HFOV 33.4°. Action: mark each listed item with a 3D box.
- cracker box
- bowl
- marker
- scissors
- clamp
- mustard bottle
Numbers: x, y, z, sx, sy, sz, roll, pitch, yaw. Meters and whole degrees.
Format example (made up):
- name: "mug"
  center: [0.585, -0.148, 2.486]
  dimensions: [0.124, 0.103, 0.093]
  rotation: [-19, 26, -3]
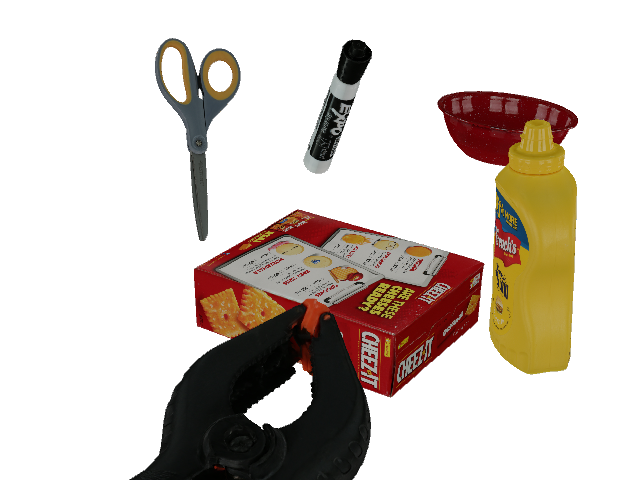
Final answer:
- name: "cracker box"
  center: [0.017, 0.051, 0.979]
  dimensions: [0.214, 0.072, 0.163]
  rotation: [17, 30, 31]
- name: "bowl"
  center: [0.213, -0.126, 1.238]
  dimensions: [0.162, 0.055, 0.162]
  rotation: [4, 23, -2]
- name: "marker"
  center: [0.010, -0.086, 0.693]
  dimensions: [0.020, 0.020, 0.121]
  rotation: [0, -33, -15]
- name: "scissors"
  center: [-0.107, -0.107, 1.064]
  dimensions: [0.096, 0.202, 0.016]
  rotation: [-18, -1, -25]
- name: "clamp"
  center: [-0.021, 0.091, 0.386]
  dimensions: [0.120, 0.039, 0.171]
  rotation: [24, 49, 17]
- name: "mustard bottle"
  center: [0.164, 0.000, 0.822]
  dimensions: [0.058, 0.192, 0.096]
  rotation: [-5, 26, -5]
